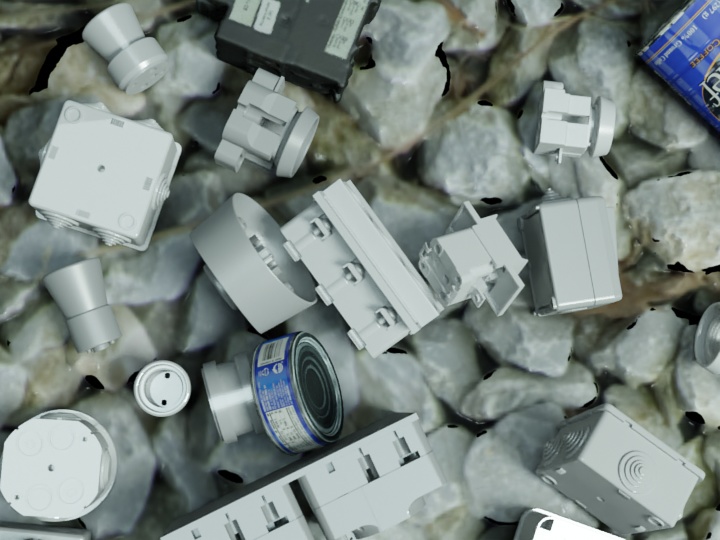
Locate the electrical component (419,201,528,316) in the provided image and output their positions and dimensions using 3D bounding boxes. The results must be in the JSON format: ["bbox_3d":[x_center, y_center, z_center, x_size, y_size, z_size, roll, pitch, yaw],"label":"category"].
[{"bbox_3d":[0.083,-0.006,0.808,0.064,0.042,0.081,-16,63,-31],"label":"electrical component"}]

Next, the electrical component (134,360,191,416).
[{"bbox_3d":[-0.143,0.087,0.788,0.040,0.046,0.040,1,83,-6],"label":"electrical component"}]

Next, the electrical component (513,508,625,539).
[{"bbox_3d":[0.166,0.231,0.795,0.113,0.057,0.078,20,81,-3],"label":"electrical component"}]

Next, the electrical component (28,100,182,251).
[{"bbox_3d":[-0.190,-0.071,0.802,0.100,0.048,0.099,18,82,-3],"label":"electrical component"}]

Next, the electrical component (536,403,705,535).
[{"bbox_3d":[0.187,0.149,0.788,0.100,0.099,0.048,36,68,0],"label":"electrical component"}]

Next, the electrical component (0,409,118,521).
[{"bbox_3d":[-0.217,0.140,0.771,0.080,0.051,0.080,1,83,-6],"label":"electrical component"}]

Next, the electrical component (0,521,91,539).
[{"bbox_3d":[-0.228,0.205,0.749,0.066,0.076,0.047,7,82,-5],"label":"electrical component"}]

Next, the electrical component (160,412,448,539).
[{"bbox_3d":[-0.038,0.168,0.758,0.186,0.105,0.060,-25,86,-8],"label":"electrical component"}]

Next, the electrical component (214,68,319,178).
[{"bbox_3d":[-0.067,-0.105,0.815,0.057,0.058,0.078,25,81,1],"label":"electrical component"}]

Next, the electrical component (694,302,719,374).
[{"bbox_3d":[0.297,0.056,0.830,0.057,0.058,0.078,14,82,-7],"label":"electrical component"}]

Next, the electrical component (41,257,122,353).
[{"bbox_3d":[-0.202,0.028,0.793,0.044,0.044,0.065,-21,90,-8],"label":"electrical component"}]

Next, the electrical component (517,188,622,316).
[{"bbox_3d":[0.162,-0.017,0.823,0.061,0.061,0.096,-8,84,-7],"label":"electrical component"}]

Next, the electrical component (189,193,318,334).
[{"bbox_3d":[-0.077,-0.005,0.783,0.064,0.099,0.099,-36,87,-3],"label":"electrical component"}]

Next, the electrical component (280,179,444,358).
[{"bbox_3d":[0.000,0.000,0.800,0.063,0.079,0.121,-37,87,10],"label":"electrical component"}]

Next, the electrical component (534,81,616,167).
[{"bbox_3d":[0.169,-0.114,0.846,0.055,0.048,0.066,6,82,3],"label":"electrical component"}]

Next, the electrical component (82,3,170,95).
[{"bbox_3d":[-0.177,-0.167,0.817,0.045,0.045,0.055,-36,88,-9],"label":"electrical component"}]
